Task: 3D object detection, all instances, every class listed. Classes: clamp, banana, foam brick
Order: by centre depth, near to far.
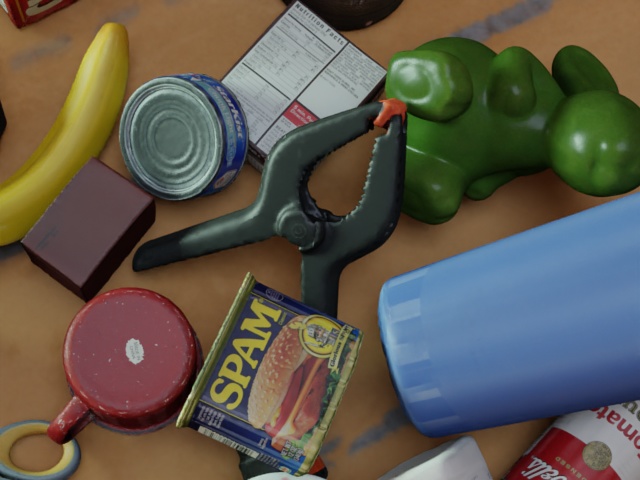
[{"bbox_3d":[-0.005,0.001,0.697,0.164,0.036,0.210,44,109,0],"label":"clamp"},{"bbox_3d":[-0.154,-0.007,0.717,0.053,0.051,0.078,36,75,4],"label":"foam brick"},{"bbox_3d":[-0.182,-0.060,0.721,0.037,0.069,0.197,23,62,29],"label":"banana"}]

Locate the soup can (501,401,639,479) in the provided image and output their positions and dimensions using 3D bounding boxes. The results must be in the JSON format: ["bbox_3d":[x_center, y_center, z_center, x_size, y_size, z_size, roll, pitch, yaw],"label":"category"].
[{"bbox_3d":[0.176,0.148,0.707,0.068,0.068,0.102,45,76,5],"label":"soup can"}]

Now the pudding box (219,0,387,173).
[{"bbox_3d":[-0.019,-0.103,0.761,0.090,0.039,0.113,39,74,6],"label":"pudding box"}]

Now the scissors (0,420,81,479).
[{"bbox_3d":[-0.243,0.131,0.686,0.202,0.016,0.096,30,60,6],"label":"scissors"}]

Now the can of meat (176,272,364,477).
[{"bbox_3d":[-0.029,0.084,0.656,0.084,0.057,0.102,25,68,-1],"label":"can of meat"}]

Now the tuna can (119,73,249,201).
[{"bbox_3d":[-0.093,-0.070,0.724,0.086,0.033,0.086,5,102,25],"label":"tuna can"}]

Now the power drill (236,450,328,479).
[{"bbox_3d":[-0.074,0.195,0.674,0.187,0.057,0.184,-26,81,-11],"label":"power drill"}]

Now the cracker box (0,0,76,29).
[{"bbox_3d":[-0.137,-0.247,0.718,0.213,0.164,0.072,-31,80,-12],"label":"cracker box"}]

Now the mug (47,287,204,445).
[{"bbox_3d":[-0.129,0.084,0.682,0.117,0.081,0.093,-43,85,-14],"label":"mug"}]

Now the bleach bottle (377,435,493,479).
[{"bbox_3d":[0.116,0.251,0.659,0.068,0.102,0.251,-29,81,20],"label":"bleach bottle"}]

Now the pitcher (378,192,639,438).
[{"bbox_3d":[0.168,0.047,0.679,0.243,0.149,0.145,-16,36,14],"label":"pitcher"}]
